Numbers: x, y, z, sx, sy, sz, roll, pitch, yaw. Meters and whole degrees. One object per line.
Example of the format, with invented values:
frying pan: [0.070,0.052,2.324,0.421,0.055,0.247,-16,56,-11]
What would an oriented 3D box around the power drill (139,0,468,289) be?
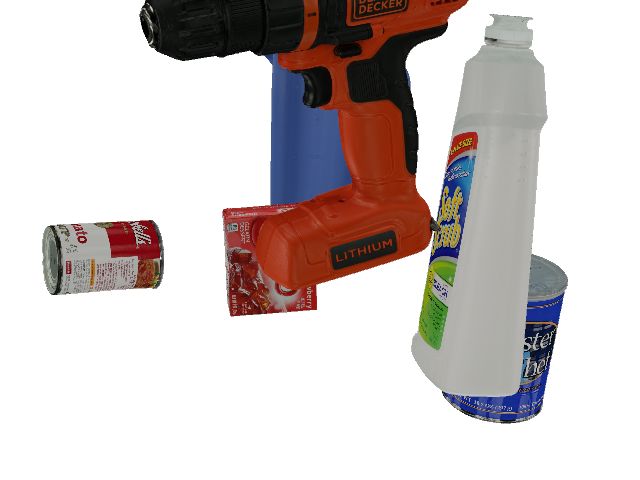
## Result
power drill: [-0.002,-0.068,0.582,0.184,0.188,0.057,-15,35,-21]

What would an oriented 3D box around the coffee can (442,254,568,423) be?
coffee can: [0.179,0.092,1.046,0.103,0.140,0.103,4,24,-2]

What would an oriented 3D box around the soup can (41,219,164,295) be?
soup can: [-0.209,0.016,1.025,0.102,0.068,0.069,-3,1,-27]

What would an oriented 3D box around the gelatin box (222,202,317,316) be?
gelatin box: [-0.041,0.015,0.873,0.073,0.089,0.030,-4,22,-7]

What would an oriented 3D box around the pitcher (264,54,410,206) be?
pitcher: [0.009,-0.129,1.312,0.144,0.243,0.149,-9,27,-29]

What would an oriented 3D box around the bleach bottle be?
bleach bottle: [0.113,-0.026,0.730,0.068,0.251,0.102,3,13,-8]
